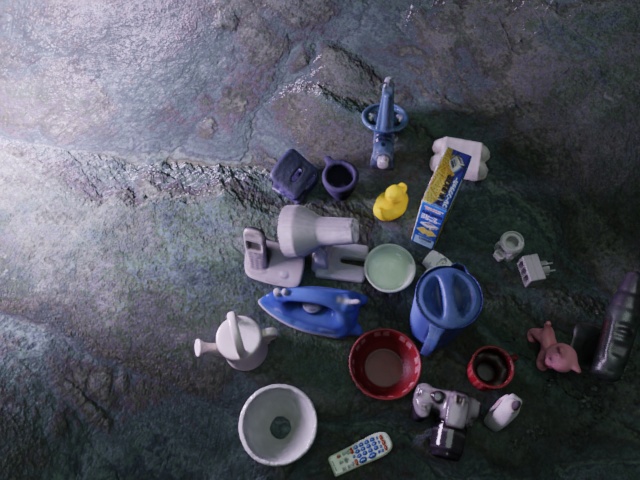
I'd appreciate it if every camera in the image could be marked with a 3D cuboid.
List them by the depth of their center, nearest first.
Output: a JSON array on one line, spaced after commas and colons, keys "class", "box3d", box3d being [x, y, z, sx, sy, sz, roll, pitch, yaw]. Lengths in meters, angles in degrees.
[{"class": "camera", "box3d": [0.260, 0.386, 1.208, 0.143, 0.101, 0.137, 13, 67, 7]}]

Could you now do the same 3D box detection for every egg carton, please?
[{"class": "egg carton", "box3d": [0.362, -0.208, 1.485, 0.150, 0.069, 0.107, 10, 67, 6]}]

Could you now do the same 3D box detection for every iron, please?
[{"class": "iron", "box3d": [-0.023, 0.143, 1.301, 0.258, 0.141, 0.118, 8, 67, 5]}]

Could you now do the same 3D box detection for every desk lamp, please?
[{"class": "desk lamp", "box3d": [0.012, 0.005, 1.322, 0.203, 0.213, 0.118, 6, 66, 5]}]

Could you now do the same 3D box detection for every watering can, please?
[{"class": "watering can", "box3d": [-0.181, 0.220, 1.242, 0.173, 0.194, 0.100, -34, 69, -13]}]

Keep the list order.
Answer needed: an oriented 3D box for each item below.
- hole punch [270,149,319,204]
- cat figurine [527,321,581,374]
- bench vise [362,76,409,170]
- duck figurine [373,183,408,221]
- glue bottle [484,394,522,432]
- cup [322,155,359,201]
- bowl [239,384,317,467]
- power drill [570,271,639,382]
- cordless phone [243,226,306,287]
[{"class": "hole punch", "box3d": [-0.063, -0.164, 1.465, 0.101, 0.091, 0.109, 30, 70, 14]}, {"class": "cat figurine", "box3d": [0.516, 0.240, 1.257, 0.067, 0.118, 0.127, -12, 66, -3]}, {"class": "bench vise", "box3d": [0.176, -0.290, 1.444, 0.121, 0.220, 0.207, -13, 66, -4]}, {"class": "duck figurine", "box3d": [0.180, -0.102, 1.434, 0.105, 0.086, 0.077, -42, 71, -15]}, {"class": "glue bottle", "box3d": [0.387, 0.350, 1.181, 0.037, 0.173, 0.078, 35, 72, 16]}, {"class": "cup", "box3d": [0.045, -0.151, 1.455, 0.092, 0.095, 0.117, -30, 69, -11]}, {"class": "bowl", "box3d": [-0.086, 0.398, 1.227, 0.167, 0.075, 0.167, -1, 66, 1]}, {"class": "power drill", "box3d": [0.613, 0.197, 1.224, 0.075, 0.208, 0.230, 19, 68, 10]}, {"class": "cordless phone", "box3d": [-0.109, 0.034, 1.328, 0.147, 0.185, 0.094, 11, 67, 7]}]
